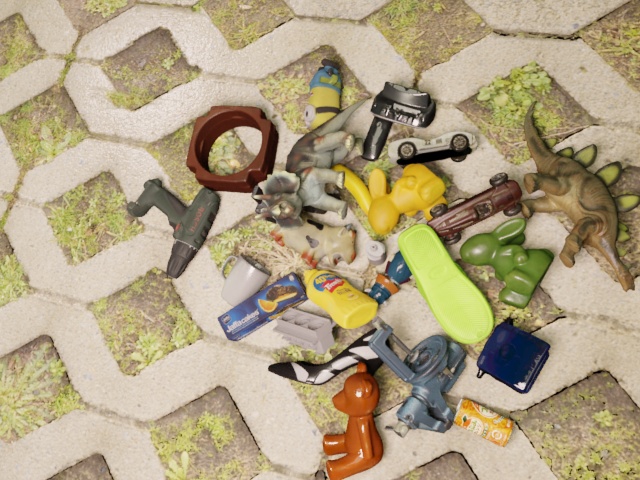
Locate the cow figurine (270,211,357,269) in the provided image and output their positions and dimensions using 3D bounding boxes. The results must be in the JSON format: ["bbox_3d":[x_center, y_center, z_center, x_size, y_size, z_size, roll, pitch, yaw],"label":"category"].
[{"bbox_3d":[-0.002,-0.004,1.207,0.195,0.085,0.127,32,84,23],"label":"cow figurine"}]

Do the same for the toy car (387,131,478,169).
[{"bbox_3d":[0.253,-0.204,1.213,0.202,0.073,0.056,-8,73,10],"label":"toy car"}]

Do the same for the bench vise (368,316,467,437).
[{"bbox_3d":[0.175,0.255,1.051,0.240,0.129,0.223,46,78,-9],"label":"bench vise"}]

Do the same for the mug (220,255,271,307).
[{"bbox_3d":[-0.184,0.091,1.218,0.110,0.080,0.107,34,92,14],"label":"mug"}]

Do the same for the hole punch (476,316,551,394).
[{"bbox_3d":[0.379,0.229,1.053,0.116,0.092,0.142,29,85,22],"label":"hole punch"}]

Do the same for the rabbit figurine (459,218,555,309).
[{"bbox_3d":[0.376,0.030,1.095,0.170,0.121,0.159,29,76,24],"label":"rabbit figurine"}]

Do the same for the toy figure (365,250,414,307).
[{"bbox_3d":[0.160,0.081,1.158,0.154,0.057,0.064,-49,55,0],"label":"toy figure"}]

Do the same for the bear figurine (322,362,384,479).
[{"bbox_3d":[0.059,0.346,1.039,0.132,0.120,0.195,-12,108,-2],"label":"bear figurine"}]

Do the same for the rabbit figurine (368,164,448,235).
[{"bbox_3d":[0.171,-0.090,1.174,0.173,0.121,0.162,-40,65,-1],"label":"rabbit figurine"}]

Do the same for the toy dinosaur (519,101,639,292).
[{"bbox_3d":[0.516,-0.105,1.107,0.199,0.105,0.471,-19,64,-9],"label":"toy dinosaur"}]

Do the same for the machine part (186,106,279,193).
[{"bbox_3d":[-0.211,-0.220,1.313,0.202,0.087,0.201,5,74,15],"label":"machine part"}]

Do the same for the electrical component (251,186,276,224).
[{"bbox_3d":[-0.114,-0.088,1.235,0.048,0.119,0.075,16,76,17],"label":"electrical component"}]

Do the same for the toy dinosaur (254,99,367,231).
[{"bbox_3d":[-0.016,-0.168,1.193,0.192,0.131,0.405,7,53,15],"label":"toy dinosaur"}]

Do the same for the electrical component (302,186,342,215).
[{"bbox_3d":[-0.002,-0.097,1.236,0.102,0.045,0.078,15,34,29],"label":"electrical component"}]

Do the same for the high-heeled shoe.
[{"bbox_3d":[0.019,0.236,1.132,0.249,0.086,0.145,8,75,9],"label":"high-heeled shoe"}]

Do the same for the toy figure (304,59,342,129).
[{"bbox_3d":[0.014,-0.345,1.304,0.089,0.082,0.180,8,73,16],"label":"toy figure"}]

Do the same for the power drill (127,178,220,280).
[{"bbox_3d":[-0.364,-0.045,1.297,0.207,0.086,0.232,28,80,22],"label":"power drill"}]

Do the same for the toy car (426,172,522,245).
[{"bbox_3d":[0.320,-0.060,1.108,0.202,0.053,0.089,-27,111,6],"label":"toy car"}]

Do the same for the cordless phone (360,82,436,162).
[{"bbox_3d":[0.177,-0.261,1.255,0.147,0.088,0.184,21,91,17],"label":"cordless phone"}]

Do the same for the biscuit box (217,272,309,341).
[{"bbox_3d":[-0.125,0.151,1.197,0.203,0.059,0.063,-32,70,2],"label":"biscuit box"}]
